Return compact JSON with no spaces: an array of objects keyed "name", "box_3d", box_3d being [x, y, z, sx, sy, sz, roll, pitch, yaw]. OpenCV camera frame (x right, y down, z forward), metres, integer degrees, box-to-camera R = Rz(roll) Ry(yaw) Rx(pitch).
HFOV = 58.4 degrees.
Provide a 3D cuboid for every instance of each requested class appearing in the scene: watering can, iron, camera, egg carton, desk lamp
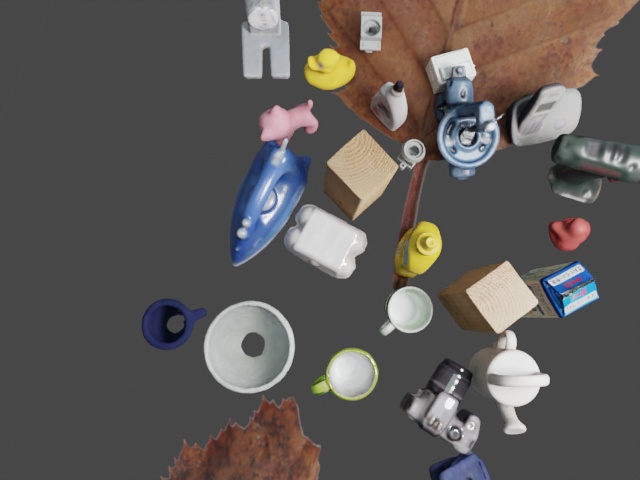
[{"name":"watering can","box_3d":[0.344,0.254,1.027,0.101,0.194,0.173,-20,84,-4]},{"name":"iron","box_3d":[-0.111,-0.071,1.078,0.118,0.141,0.258,25,82,1]},{"name":"camera","box_3d":[0.242,0.302,1.064,0.143,0.101,0.137,32,82,2]},{"name":"egg carton","box_3d":[0.010,0.004,1.110,0.150,0.069,0.107,28,82,2]},{"name":"desk lamp","box_3d":[-0.105,-0.444,1.091,0.118,0.213,0.203,-3,82,-2]}]

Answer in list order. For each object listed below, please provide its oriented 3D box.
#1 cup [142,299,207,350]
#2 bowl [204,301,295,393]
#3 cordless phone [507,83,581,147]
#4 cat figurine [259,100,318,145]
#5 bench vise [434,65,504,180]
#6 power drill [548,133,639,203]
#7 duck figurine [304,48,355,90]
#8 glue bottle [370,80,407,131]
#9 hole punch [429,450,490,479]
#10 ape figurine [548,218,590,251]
[{"name":"cup","box_3d":[-0.262,0.152,1.066,0.118,0.095,0.092,-19,83,-5]},{"name":"bowl","box_3d":[-0.130,0.200,1.075,0.167,0.074,0.167,0,82,-2]},{"name":"cordless phone","box_3d":[0.450,-0.256,1.104,0.147,0.185,0.094,-17,83,-4]},{"name":"cat figurine","box_3d":[-0.067,-0.234,1.114,0.128,0.117,0.067,-29,84,-6]},{"name":"bench vise","box_3d":[0.267,-0.233,1.076,0.121,0.219,0.207,-23,84,-5]},{"name":"power drill","box_3d":[0.533,-0.132,1.079,0.229,0.208,0.076,16,82,0]},{"name":"duck figurine","box_3d":[0.021,-0.352,1.149,0.104,0.086,0.077,-4,83,-3]},{"name":"glue bottle","box_3d":[0.139,-0.269,1.099,0.037,0.173,0.078,-43,86,-7]},{"name":"hole punch","box_3d":[0.265,0.453,1.050,0.101,0.091,0.109,-20,84,-5]},{"name":"ape figurine","box_3d":[0.493,-0.019,1.121,0.078,0.092,0.076,20,82,1]}]
